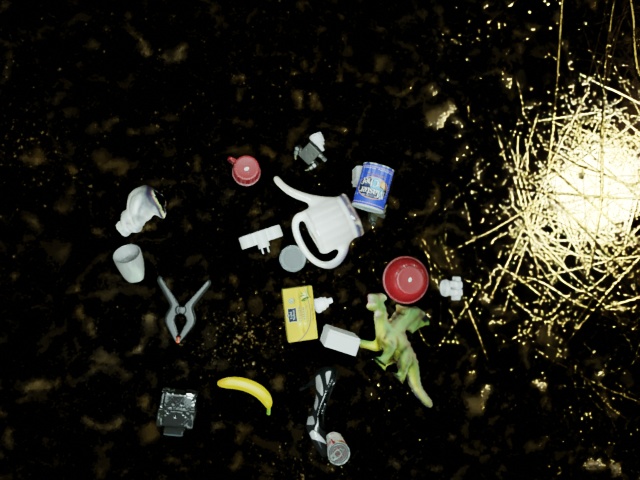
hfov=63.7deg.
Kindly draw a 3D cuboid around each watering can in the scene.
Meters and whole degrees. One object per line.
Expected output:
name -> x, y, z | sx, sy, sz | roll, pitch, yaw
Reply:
watering can -> 0.005, -0.084, 1.671 | 0.225, 0.103, 0.348 | -25, 89, -11

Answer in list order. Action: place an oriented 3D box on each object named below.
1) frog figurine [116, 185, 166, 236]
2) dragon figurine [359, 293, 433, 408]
frog figurine -> -0.565, -0.091, 1.585 | 0.159, 0.120, 0.140 | -25, 57, -1
dragon figurine -> 0.280, 0.331, 1.685 | 0.407, 0.121, 0.245 | 43, 73, -12
